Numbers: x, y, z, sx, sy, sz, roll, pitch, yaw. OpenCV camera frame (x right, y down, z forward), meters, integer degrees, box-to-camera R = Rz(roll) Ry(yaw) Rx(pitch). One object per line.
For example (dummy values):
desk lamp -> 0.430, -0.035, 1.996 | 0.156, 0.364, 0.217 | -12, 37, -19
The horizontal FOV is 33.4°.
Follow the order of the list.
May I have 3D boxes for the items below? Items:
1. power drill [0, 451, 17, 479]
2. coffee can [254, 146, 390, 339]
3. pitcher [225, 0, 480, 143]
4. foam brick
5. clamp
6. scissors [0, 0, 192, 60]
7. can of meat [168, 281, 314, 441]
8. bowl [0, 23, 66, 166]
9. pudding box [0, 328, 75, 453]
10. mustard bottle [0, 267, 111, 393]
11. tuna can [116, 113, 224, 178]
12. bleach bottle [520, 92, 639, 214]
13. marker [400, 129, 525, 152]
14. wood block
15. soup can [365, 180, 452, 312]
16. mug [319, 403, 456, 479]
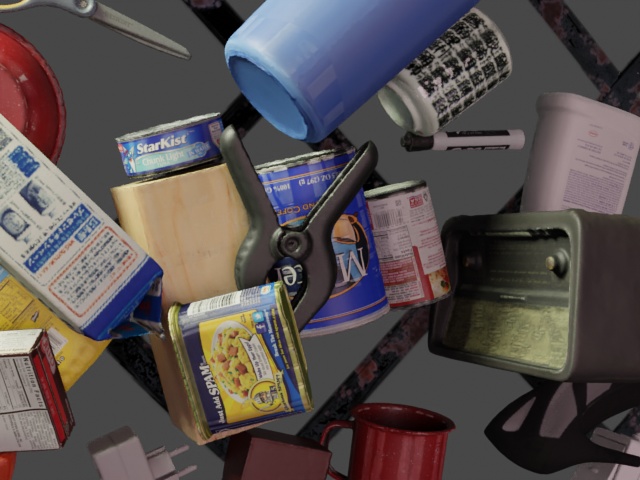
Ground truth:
power drill -> -0.264, 0.256, 0.831 | 0.184, 0.057, 0.188 | -7, 95, -19
coffee can -> -0.006, 0.001, 0.886 | 0.102, 0.103, 0.140 | -15, 98, -19
pitcher -> 0.033, -0.202, 0.861 | 0.242, 0.149, 0.145 | -45, 137, -14
foam brick -> -0.038, 0.193, 0.912 | 0.078, 0.053, 0.051 | 16, 88, -19
clamp -> -0.032, -0.006, 0.812 | 0.120, 0.039, 0.171 | 15, 93, -4
scissors -> -0.195, -0.209, 0.853 | 0.201, 0.016, 0.096 | 7, 90, -20
can of meat -> -0.056, 0.087, 0.782 | 0.084, 0.057, 0.102 | -14, 102, 4
bowl -> -0.271, -0.095, 0.811 | 0.161, 0.055, 0.162 | -1, 93, -20
pudding box -> -0.250, 0.115, 0.800 | 0.113, 0.039, 0.090 | -5, 116, 8
mustard bottle -> -0.256, 0.039, 0.821 | 0.191, 0.058, 0.096 | 43, 92, -17
tuna can -> -0.117, -0.076, 0.851 | 0.086, 0.086, 0.034 | -17, 101, -18
bleach bottle -> 0.222, -0.003, 0.991 | 0.102, 0.068, 0.251 | 15, 90, -19
marker -> 0.130, -0.091, 0.975 | 0.121, 0.020, 0.020 | -3, 94, -20
wood block -> -0.093, 0.047, 0.864 | 0.090, 0.091, 0.206 | -16, 98, -20
soup can -> 0.071, 0.004, 0.933 | 0.068, 0.069, 0.102 | -16, 98, -19
mug -> 0.055, 0.192, 0.934 | 0.117, 0.093, 0.081 | 8, 96, 11
